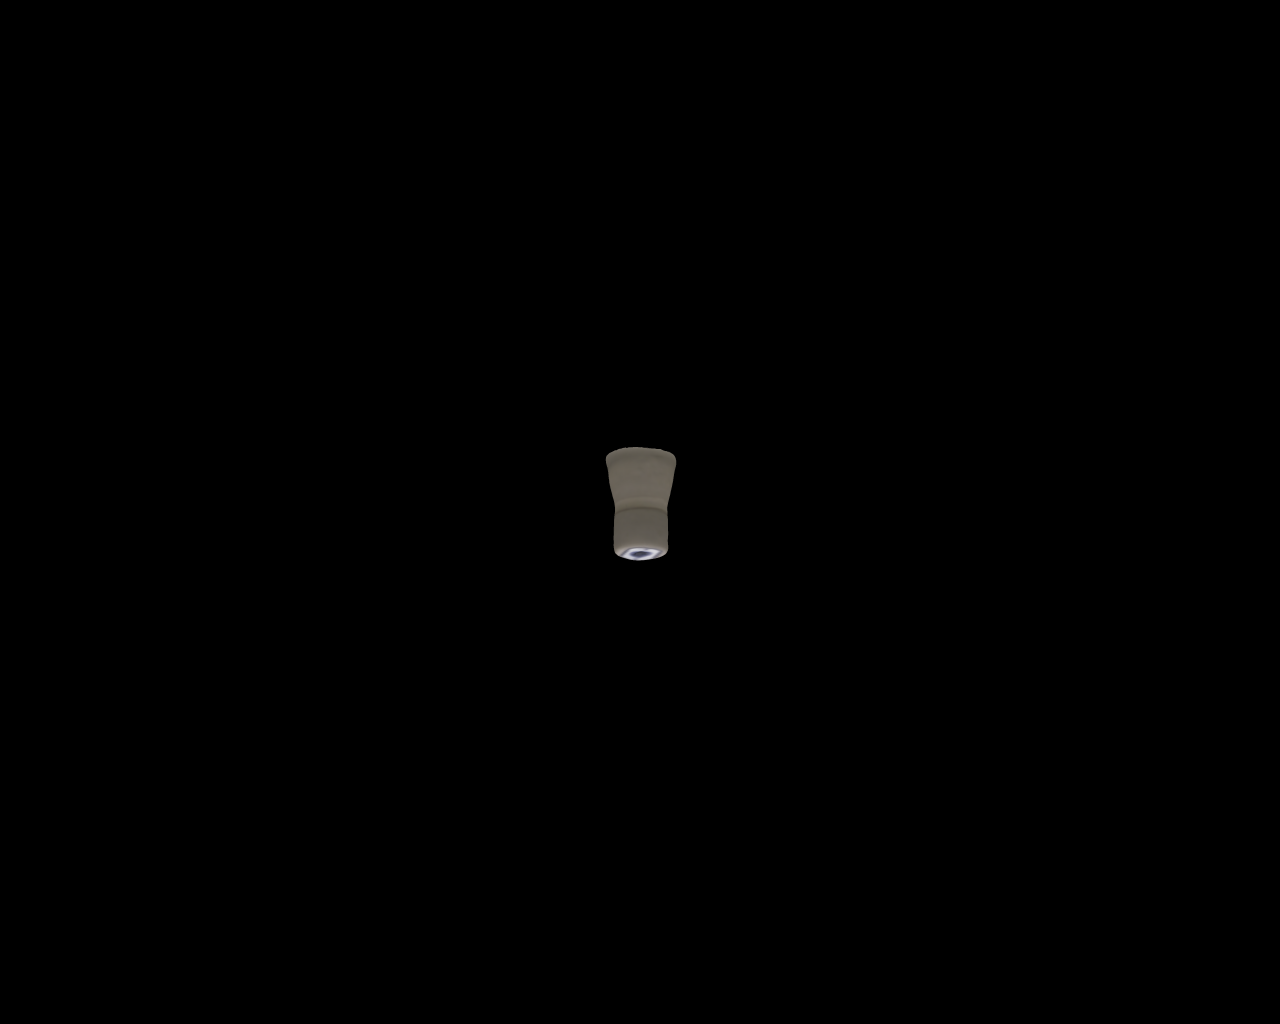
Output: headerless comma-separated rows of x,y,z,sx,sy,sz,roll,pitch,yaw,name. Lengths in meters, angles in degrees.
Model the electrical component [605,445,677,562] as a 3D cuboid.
0.001,-0.003,0.650,0.044,0.065,0.044,0,-18,0,electrical component
